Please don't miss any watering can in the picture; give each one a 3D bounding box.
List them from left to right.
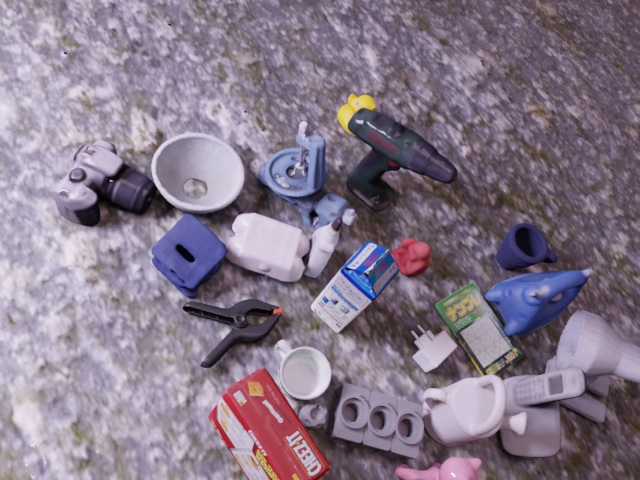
[{"bbox_3d":[0.266,0.286,0.971,0.173,0.194,0.101,2,64,-18],"label":"watering can"}]

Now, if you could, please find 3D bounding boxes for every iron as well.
[{"bbox_3d":[0.472,0.100,1.163,0.259,0.141,0.118,-17,71,-25],"label":"iron"}]

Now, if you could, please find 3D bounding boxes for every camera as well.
[{"bbox_3d":[-0.366,-0.094,0.999,0.137,0.100,0.143,27,59,-4],"label":"camera"}]

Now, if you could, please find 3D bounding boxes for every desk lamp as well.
[{"bbox_3d":[0.513,0.235,1.068,0.203,0.213,0.118,27,59,-4],"label":"desk lamp"}]

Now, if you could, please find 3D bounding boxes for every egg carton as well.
[{"bbox_3d":[-0.095,0.015,1.055,0.150,0.069,0.107,18,60,-9],"label":"egg carton"}]

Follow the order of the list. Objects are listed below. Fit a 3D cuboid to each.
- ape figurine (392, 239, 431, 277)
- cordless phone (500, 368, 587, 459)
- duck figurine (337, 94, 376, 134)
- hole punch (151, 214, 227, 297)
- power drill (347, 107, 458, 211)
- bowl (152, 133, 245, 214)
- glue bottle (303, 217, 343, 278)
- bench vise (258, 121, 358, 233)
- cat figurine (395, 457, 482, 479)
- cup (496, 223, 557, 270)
[{"bbox_3d":[0.188,0.031,1.130,0.076,0.092,0.078,27,59,-4],"label":"ape figurine"},{"bbox_3d":[0.399,0.304,1.013,0.094,0.185,0.147,10,62,-13],"label":"cordless phone"},{"bbox_3d":[0.096,-0.277,1.254,0.104,0.086,0.078,37,59,2],"label":"duck figurine"},{"bbox_3d":[-0.226,0.028,0.992,0.108,0.091,0.101,42,60,5],"label":"hole punch"},{"bbox_3d":[0.140,-0.149,1.134,0.229,0.208,0.076,40,59,4],"label":"power drill"},{"bbox_3d":[-0.228,-0.113,1.070,0.168,0.074,0.167,8,63,-15],"label":"bowl"},{"bbox_3d":[0.010,0.004,1.036,0.037,0.173,0.078,14,61,-11],"label":"glue bottle"},{"bbox_3d":[-0.006,-0.121,1.065,0.207,0.219,0.121,24,60,-6],"label":"bench vise"},{"bbox_3d":[0.201,0.394,0.940,0.128,0.117,0.067,1,65,-18],"label":"cat figurine"},{"bbox_3d":[0.429,0.029,1.210,0.118,0.095,0.092,26,59,-5],"label":"cup"}]
